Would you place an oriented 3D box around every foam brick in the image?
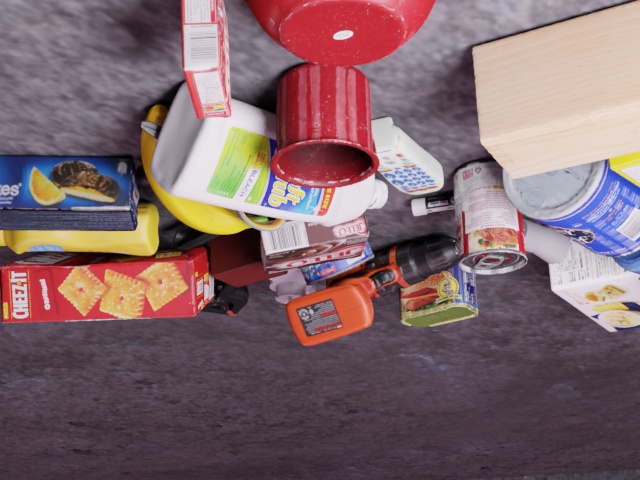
[{"bbox_3d":[-0.083,0.018,1.247,0.078,0.053,0.051,-15,154,33],"label":"foam brick"}]

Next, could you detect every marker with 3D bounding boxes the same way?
[{"bbox_3d":[0.159,-0.043,1.147,0.121,0.020,0.020,-8,157,17],"label":"marker"}]

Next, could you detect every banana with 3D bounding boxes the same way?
[{"bbox_3d":[-0.127,-0.056,1.033,0.069,0.037,0.197,-38,138,4],"label":"banana"}]

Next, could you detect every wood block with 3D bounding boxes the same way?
[{"bbox_3d":[0.236,-0.124,0.850,0.206,0.091,0.090,-12,157,26],"label":"wood block"}]

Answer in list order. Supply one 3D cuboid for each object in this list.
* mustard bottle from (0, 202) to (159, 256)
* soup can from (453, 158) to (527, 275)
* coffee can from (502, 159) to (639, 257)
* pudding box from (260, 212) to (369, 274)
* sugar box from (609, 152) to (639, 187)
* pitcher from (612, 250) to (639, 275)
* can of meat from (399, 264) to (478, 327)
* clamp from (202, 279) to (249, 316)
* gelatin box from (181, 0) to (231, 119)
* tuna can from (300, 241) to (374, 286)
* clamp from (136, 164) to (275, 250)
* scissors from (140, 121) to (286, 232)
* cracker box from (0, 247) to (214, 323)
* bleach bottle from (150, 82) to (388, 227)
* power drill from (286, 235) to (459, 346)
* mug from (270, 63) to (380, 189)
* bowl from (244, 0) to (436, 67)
[{"bbox_3d":[-0.273,-0.013,1.148,0.191,0.058,0.096,0,-178,-1],"label":"mustard bottle"},{"bbox_3d":[0.172,-0.023,1.084,0.068,0.102,0.068,-1,158,-1],"label":"soup can"},{"bbox_3d":[0.254,-0.050,1.020,0.103,0.103,0.140,-18,153,37],"label":"coffee can"},{"bbox_3d":[-0.007,0.001,1.140,0.113,0.039,0.090,-9,165,-5],"label":"pudding box"},{"bbox_3d":[0.313,-0.082,0.954,0.048,0.093,0.176,-16,153,37],"label":"sugar box"},{"bbox_3d":[0.427,0.012,1.136,0.242,0.149,0.145,12,157,-22],"label":"pitcher"},{"bbox_3d":[0.144,0.057,1.309,0.102,0.084,0.057,-17,153,36],"label":"can of meat"},{"bbox_3d":[-0.150,0.066,1.383,0.120,0.039,0.171,-1,159,5],"label":"clamp"},{"bbox_3d":[-0.083,-0.145,0.787,0.030,0.089,0.073,-4,158,0],"label":"gelatin box"},{"bbox_3d":[0.017,0.020,1.230,0.086,0.034,0.086,-24,-178,1],"label":"tuna can"},{"bbox_3d":[-0.080,-0.045,1.111,0.210,0.036,0.164,-8,153,12],"label":"clamp"},{"bbox_3d":[-0.078,-0.080,1.010,0.096,0.016,0.201,-45,135,-4],"label":"scissors"},{"bbox_3d":[-0.237,0.048,1.226,0.213,0.072,0.164,-1,-176,2],"label":"cracker box"},{"bbox_3d":[-0.030,-0.070,0.997,0.250,0.068,0.103,10,112,-41],"label":"bleach bottle"},{"bbox_3d":[0.059,0.054,1.227,0.185,0.057,0.187,-22,-176,31],"label":"power drill"},{"bbox_3d":[0.011,-0.096,0.923,0.093,0.081,0.117,-19,152,37],"label":"mug"},{"bbox_3d":[0.016,-0.172,0.772,0.162,0.055,0.162,0,159,0],"label":"bowl"}]
